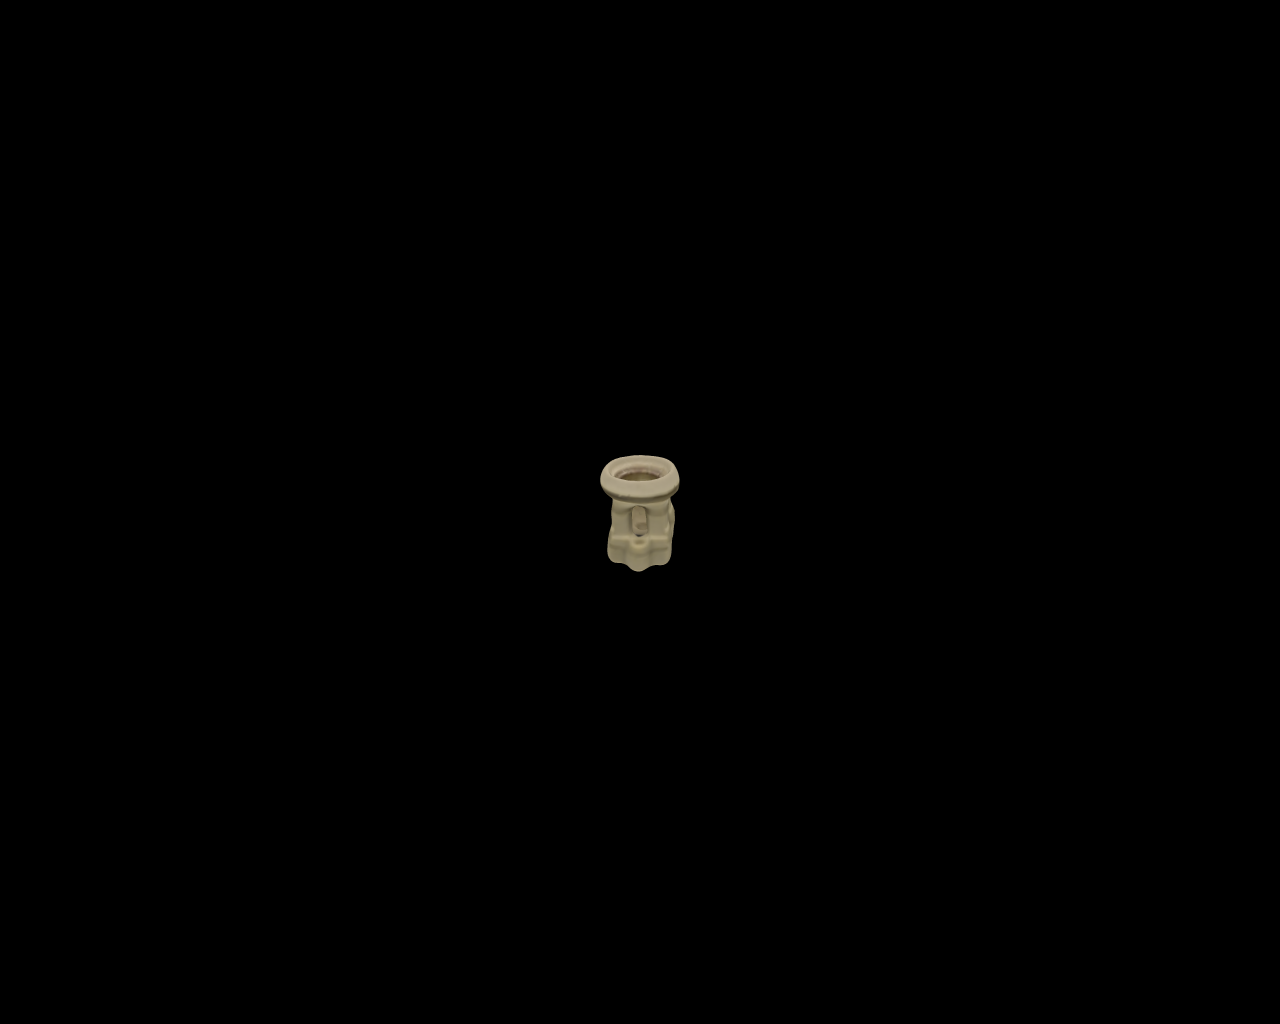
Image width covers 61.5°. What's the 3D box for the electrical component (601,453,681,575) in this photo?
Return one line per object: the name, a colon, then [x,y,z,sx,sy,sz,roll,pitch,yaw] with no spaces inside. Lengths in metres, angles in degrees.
electrical component: [0.001,-0.003,0.650,0.048,0.055,0.066,2,27,3]
